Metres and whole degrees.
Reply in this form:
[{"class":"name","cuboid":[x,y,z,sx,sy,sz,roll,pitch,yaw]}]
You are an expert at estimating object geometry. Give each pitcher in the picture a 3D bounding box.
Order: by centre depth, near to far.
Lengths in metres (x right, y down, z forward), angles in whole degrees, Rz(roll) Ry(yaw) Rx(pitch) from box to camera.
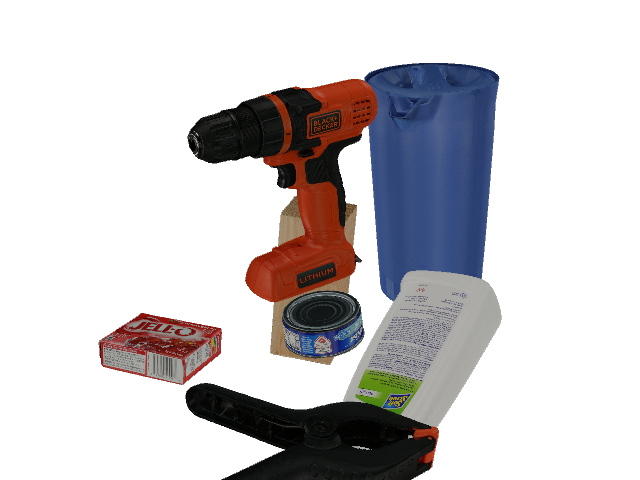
[{"class":"pitcher","cuboid":[0.119,-0.060,1.109,0.149,0.243,0.145,-9,23,-16]}]

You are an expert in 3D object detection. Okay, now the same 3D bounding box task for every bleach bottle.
[{"class":"bleach bottle","cuboid":[0.066,0.129,0.931,0.103,0.068,0.250,4,40,36]}]

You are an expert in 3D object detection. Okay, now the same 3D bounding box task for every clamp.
[{"class":"clamp","cuboid":[-0.007,0.140,0.688,0.171,0.039,0.120,4,35,-2]}]

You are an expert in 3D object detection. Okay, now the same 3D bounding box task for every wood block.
[{"class":"wood block","cuboid":[-0.010,0.053,1.473,0.090,0.206,0.090,9,22,10]}]

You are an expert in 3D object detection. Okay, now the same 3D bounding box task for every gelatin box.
[{"class":"gelatin box","cuboid":[-0.146,0.097,0.978,0.089,0.030,0.073,9,20,21]}]

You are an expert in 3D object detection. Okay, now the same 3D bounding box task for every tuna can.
[{"class":"tuna can","cuboid":[0.002,0.087,1.126,0.086,0.034,0.086,-6,27,3]}]

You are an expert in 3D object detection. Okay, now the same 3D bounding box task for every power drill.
[{"class":"power drill","cuboid":[-0.030,-0.042,0.946,0.184,0.188,0.057,-17,33,-30]}]
